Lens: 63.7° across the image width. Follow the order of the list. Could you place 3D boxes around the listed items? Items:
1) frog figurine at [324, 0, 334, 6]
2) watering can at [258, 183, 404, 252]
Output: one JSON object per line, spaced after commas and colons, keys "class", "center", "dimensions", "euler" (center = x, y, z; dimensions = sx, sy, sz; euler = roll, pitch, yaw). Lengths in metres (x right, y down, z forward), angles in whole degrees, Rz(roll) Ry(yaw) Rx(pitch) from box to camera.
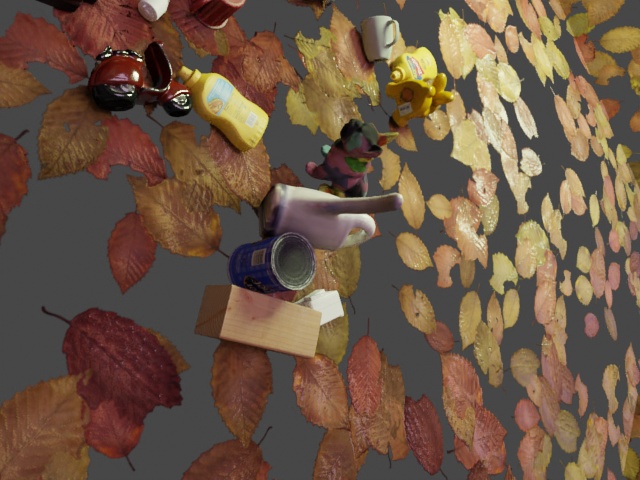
{"class": "frog figurine", "center": [-0.005, -0.645, 1.219], "dimensions": [0.159, 0.123, 0.137], "euler": [4, 97, -53]}
{"class": "watering can", "center": [0.003, -0.048, 0.949], "dimensions": [0.224, 0.343, 0.105], "euler": [14, 72, -11]}
